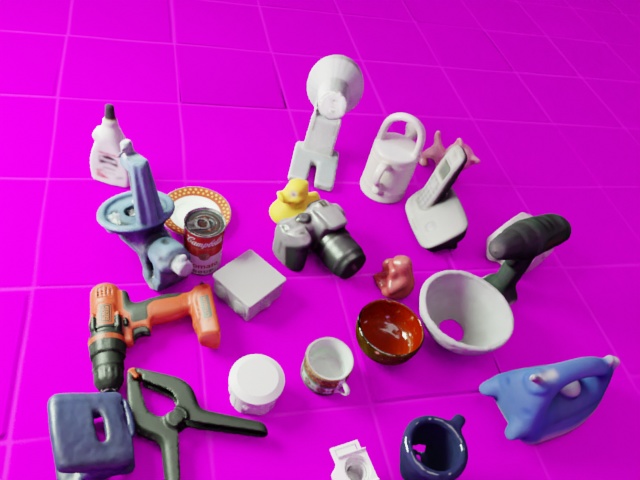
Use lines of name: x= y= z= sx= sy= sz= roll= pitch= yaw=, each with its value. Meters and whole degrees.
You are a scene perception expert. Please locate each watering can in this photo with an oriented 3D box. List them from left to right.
watering can: x=0.155 y=-0.181 z=1.173 sx=0.101 sy=0.194 sz=0.173 roll=14 pitch=46 yaw=-3

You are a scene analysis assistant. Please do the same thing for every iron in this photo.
iron: x=0.392 y=0.226 z=0.908 sx=0.259 sy=0.141 sz=0.118 roll=-9 pitch=52 yaw=-23

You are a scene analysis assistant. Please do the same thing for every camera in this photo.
camera: x=0.009 y=0.004 z=1.026 sx=0.143 sy=0.101 sz=0.136 roll=-24 pitch=59 yaw=-33

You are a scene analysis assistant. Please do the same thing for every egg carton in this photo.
egg carton: x=0.407 y=0.009 z=1.161 sx=0.107 sy=0.069 sz=0.151 roll=42 pitch=51 yaw=21

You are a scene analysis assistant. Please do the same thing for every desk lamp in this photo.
desk lamp: x=0.017 y=-0.248 z=1.180 sx=0.118 sy=0.213 sz=0.203 roll=13 pitch=46 yaw=-4

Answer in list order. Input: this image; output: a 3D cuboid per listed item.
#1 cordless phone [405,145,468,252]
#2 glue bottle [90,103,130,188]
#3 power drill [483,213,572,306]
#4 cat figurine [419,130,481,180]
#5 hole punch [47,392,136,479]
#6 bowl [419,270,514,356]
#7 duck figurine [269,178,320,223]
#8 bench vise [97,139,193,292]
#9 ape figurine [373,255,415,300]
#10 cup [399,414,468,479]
cordless phone: x=0.245 y=-0.080 z=1.113 sx=0.094 sy=0.185 sz=0.147 roll=-3 pitch=49 yaw=-18
glue bottle: x=-0.372 y=-0.171 z=1.023 sx=0.078 sy=0.173 sz=0.037 roll=12 pitch=46 yaw=-5
power drill: x=0.343 y=0.040 z=1.017 sx=0.230 sy=0.208 sz=0.075 roll=-24 pitch=59 yaw=-33
cat figurine: x=0.290 y=-0.190 z=1.274 sx=0.067 sy=0.118 sz=0.127 roll=-18 pitch=56 yaw=-29
hole punch: x=-0.287 y=0.244 z=0.725 sx=0.101 sy=0.091 sz=0.108 roll=-10 pitch=52 yaw=-24
bowl: x=0.242 y=0.137 z=0.991 sx=0.167 sy=0.075 sz=0.167 roll=8 pitch=47 yaw=-9
duck figurine: x=-0.043 y=-0.081 z=1.098 sx=0.105 sy=0.086 sz=0.077 roll=-16 pitch=55 yaw=-28
bench vise: x=-0.261 y=-0.041 z=0.904 sx=0.207 sy=0.220 sz=0.122 roll=29 pitch=47 yaw=11
ape figurine: x=0.138 y=0.060 z=1.018 sx=0.076 sy=0.092 sz=0.078 roll=24 pitch=46 yaw=6
cup: x=0.155 y=0.298 z=0.803 sx=0.091 sy=0.095 sz=0.118 roll=40 pitch=50 yaw=20
